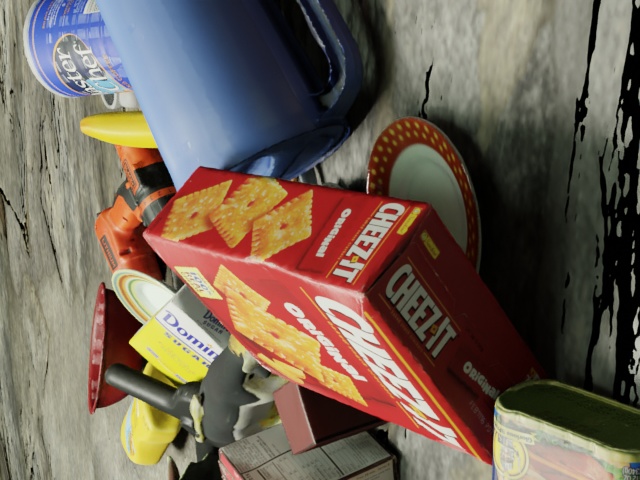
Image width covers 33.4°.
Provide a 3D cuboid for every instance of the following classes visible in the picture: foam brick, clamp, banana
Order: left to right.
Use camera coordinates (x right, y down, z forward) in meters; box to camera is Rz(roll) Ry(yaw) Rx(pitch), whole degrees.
[{"bbox_3d":[-0.160,-0.114,1.034,0.198,0.069,0.037,-1,70,52],"label":"banana"},{"bbox_3d":[-0.116,0.187,1.085,0.210,0.036,0.164,-5,131,50],"label":"clamp"},{"bbox_3d":[0.013,0.122,0.796,0.053,0.078,0.051,-43,64,60],"label":"foam brick"}]

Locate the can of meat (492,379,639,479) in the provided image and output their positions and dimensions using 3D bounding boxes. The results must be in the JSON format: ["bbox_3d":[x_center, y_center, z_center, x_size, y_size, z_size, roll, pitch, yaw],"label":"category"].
[{"bbox_3d":[0.138,0.129,0.565,0.102,0.057,0.084,16,113,46],"label":"can of meat"}]

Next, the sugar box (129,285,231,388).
[{"bbox_3d":[-0.124,0.100,1.051,0.093,0.048,0.176,43,154,-4],"label":"sugar box"}]

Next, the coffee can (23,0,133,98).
[{"bbox_3d":[-0.185,-0.184,0.970,0.141,0.102,0.103,2,104,37],"label":"coffee can"}]

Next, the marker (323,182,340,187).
[{"bbox_3d":[-0.006,0.001,0.845,0.020,0.020,0.121,61,149,30],"label":"marker"}]

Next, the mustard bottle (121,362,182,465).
[{"bbox_3d":[-0.200,0.214,1.267,0.192,0.058,0.096,123,148,-55],"label":"mustard bottle"}]

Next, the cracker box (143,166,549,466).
[{"bbox_3d":[0.011,0.041,0.649,0.214,0.072,0.164,14,150,50],"label":"cracker box"}]

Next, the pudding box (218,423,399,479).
[{"bbox_3d":[-0.009,0.177,0.822,0.090,0.113,0.039,39,142,52],"label":"pudding box"}]

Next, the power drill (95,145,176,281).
[{"bbox_3d":[-0.185,-0.016,1.151,0.184,0.057,0.188,66,149,21],"label":"power drill"}]

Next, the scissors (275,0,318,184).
[{"bbox_3d":[-0.022,-0.099,0.837,0.096,0.016,0.202,49,142,48],"label":"scissors"}]

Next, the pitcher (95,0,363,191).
[{"bbox_3d":[-0.080,-0.154,0.769,0.243,0.149,0.145,63,170,7],"label":"pitcher"}]

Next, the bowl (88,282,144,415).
[{"bbox_3d":[-0.248,0.134,1.305,0.162,0.055,0.162,-175,90,-74],"label":"bowl"}]
